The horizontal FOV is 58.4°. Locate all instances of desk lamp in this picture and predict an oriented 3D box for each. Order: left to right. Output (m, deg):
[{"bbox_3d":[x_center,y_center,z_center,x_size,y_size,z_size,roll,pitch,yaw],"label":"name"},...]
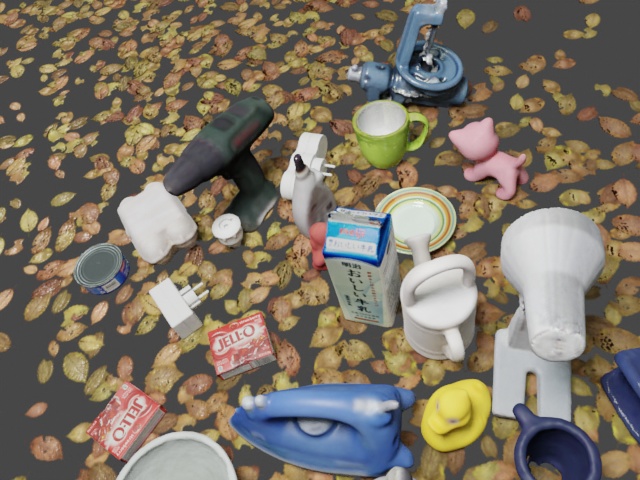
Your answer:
[{"bbox_3d":[0.277,0.096,0.701,0.117,0.214,0.203,4,59,14],"label":"desk lamp"}]

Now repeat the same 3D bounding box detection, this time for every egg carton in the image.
[{"bbox_3d":[-0.279,-0.030,0.982,0.107,0.069,0.150,-35,58,-11],"label":"egg carton"}]

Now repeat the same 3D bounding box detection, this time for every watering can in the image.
[{"bbox_3d":[0.151,0.071,0.755,0.101,0.194,0.172,-34,57,-11],"label":"watering can"}]

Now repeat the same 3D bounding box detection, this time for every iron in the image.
[{"bbox_3d":[-0.012,0.222,0.723,0.258,0.142,0.118,-1,58,11],"label":"iron"}]

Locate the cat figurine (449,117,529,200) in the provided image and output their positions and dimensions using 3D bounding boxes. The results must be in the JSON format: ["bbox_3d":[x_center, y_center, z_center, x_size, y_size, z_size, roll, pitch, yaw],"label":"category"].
[{"bbox_3d":[0.271,-0.140,0.913,0.127,0.118,0.067,33,69,28],"label":"cat figurine"}]

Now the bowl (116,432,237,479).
[{"bbox_3d":[-0.174,0.335,0.723,0.167,0.075,0.167,-5,57,8],"label":"bowl"}]

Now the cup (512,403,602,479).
[{"bbox_3d":[0.263,0.255,0.674,0.092,0.095,0.117,-29,57,-7],"label":"cup"}]

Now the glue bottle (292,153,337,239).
[{"bbox_3d":[-0.017,-0.076,0.896,0.037,0.173,0.078,33,69,28],"label":"glue bottle"}]

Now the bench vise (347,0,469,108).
[{"bbox_3d":[0.151,-0.303,0.980,0.207,0.220,0.121,-16,56,1],"label":"bench vise"}]

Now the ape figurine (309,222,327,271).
[{"bbox_3d":[0.008,0.003,0.889,0.076,0.092,0.078,17,63,21],"label":"ape figurine"}]

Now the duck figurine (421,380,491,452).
[{"bbox_3d":[0.173,0.213,0.724,0.105,0.086,0.077,-39,58,-14],"label":"duck figurine"}]

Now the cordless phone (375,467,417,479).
[{"bbox_3d":[0.075,0.322,0.614,0.094,0.185,0.147,2,58,13],"label":"cordless phone"}]

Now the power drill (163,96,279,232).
[{"bbox_3d":[-0.141,-0.109,0.921,0.075,0.209,0.230,20,64,23],"label":"power drill"}]

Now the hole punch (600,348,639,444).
[{"bbox_3d":[0.414,0.179,0.695,0.101,0.091,0.108,-21,56,-2],"label":"hole punch"}]
